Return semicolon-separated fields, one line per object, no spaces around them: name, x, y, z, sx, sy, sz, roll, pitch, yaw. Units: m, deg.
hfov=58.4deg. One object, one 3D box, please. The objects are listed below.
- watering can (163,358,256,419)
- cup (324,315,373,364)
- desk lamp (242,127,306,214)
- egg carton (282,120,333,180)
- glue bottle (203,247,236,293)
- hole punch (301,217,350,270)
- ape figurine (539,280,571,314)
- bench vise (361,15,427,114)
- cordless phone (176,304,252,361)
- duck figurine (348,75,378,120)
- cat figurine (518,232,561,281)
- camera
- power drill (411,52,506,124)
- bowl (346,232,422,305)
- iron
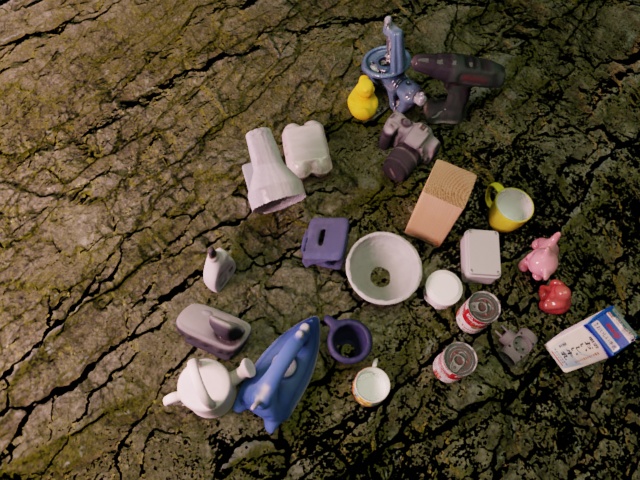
watering can;-0.211;0.273;1.090;0.173;0.194;0.100;-41;75;-17
cup;0.049;0.209;1.184;0.092;0.095;0.117;-42;75;-17
desk lamp;-0.112;-0.135;1.254;0.118;0.213;0.203;-16;69;-9
egg carton;-0.033;-0.215;1.369;0.107;0.069;0.150;-10;68;-7
glue bottle;-0.215;0.050;1.193;0.037;0.173;0.078;32;70;10
hole punch;0.012;0.005;1.269;0.101;0.091;0.109;11;67;2
ape figurine;0.517;0.122;1.247;0.078;0.092;0.076;-36;74;-16
bench vise;0.195;-0.427;1.387;0.207;0.220;0.122;34;70;11
cordless phone;-0.217;0.165;1.139;0.147;0.185;0.094;19;68;5
duck figurine;0.110;-0.361;1.428;0.077;0.086;0.104;2;67;-2
cat figurine;0.498;0.036;1.268;0.067;0.118;0.128;34;70;11
camera;0.198;-0.220;1.366;0.143;0.101;0.137;35;70;11
power drill;0.315;-0.367;1.375;0.229;0.208;0.075;-2;68;-4
bowl;0.136;0.071;1.257;0.167;0.075;0.167;1;68;-3
iron;-0.068;0.243;1.139;0.118;0.141;0.258;28;69;9
